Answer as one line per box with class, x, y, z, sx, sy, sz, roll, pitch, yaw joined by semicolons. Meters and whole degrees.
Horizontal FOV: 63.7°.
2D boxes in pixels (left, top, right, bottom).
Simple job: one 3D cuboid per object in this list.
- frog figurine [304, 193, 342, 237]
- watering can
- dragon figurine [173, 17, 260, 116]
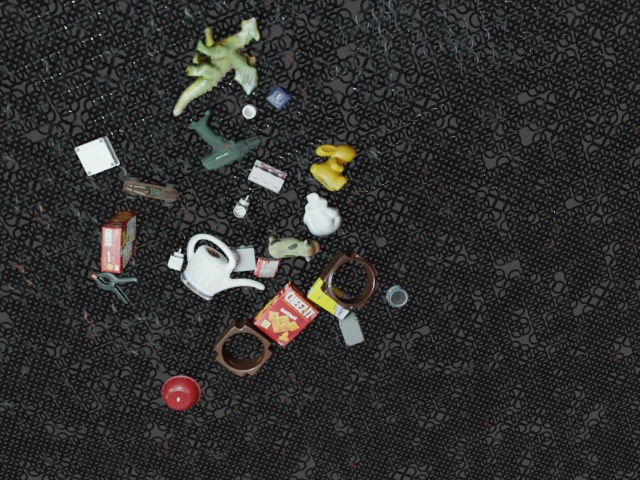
frog figurine;0.006;-0.097;1.922;0.137;0.125;0.156;-4;120;17
watering can;-0.382;0.133;1.929;0.350;0.104;0.222;40;106;13
dragon figurine;-0.327;-0.580;1.776;0.242;0.124;0.406;20;105;-18
